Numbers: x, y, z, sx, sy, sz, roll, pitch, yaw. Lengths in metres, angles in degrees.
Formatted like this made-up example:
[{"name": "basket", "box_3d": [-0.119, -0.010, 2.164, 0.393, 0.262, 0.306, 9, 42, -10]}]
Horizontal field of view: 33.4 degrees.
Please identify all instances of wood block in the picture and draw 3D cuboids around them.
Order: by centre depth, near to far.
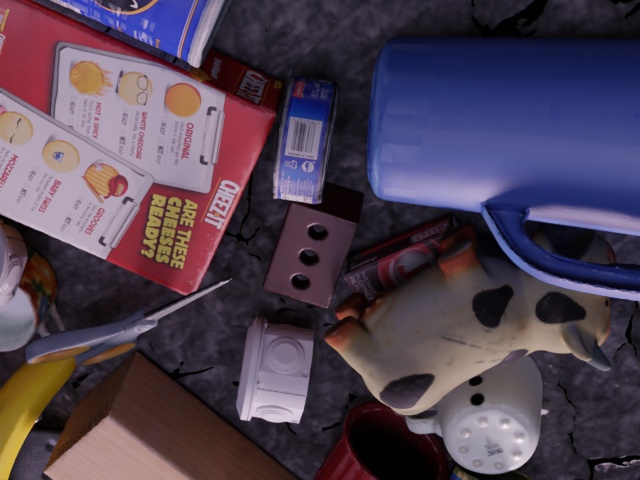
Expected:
[{"name": "wood block", "box_3d": [-0.111, 0.202, 0.886, 0.206, 0.090, 0.091, 41, 116, -15]}]

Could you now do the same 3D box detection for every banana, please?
[{"name": "banana", "box_3d": [-0.248, 0.164, 0.854, 0.037, 0.069, 0.198, 18, 87, 34]}]

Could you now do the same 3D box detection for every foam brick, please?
[{"name": "foam brick", "box_3d": [-0.005, 0.001, 0.785, 0.053, 0.051, 0.078, 17, 119, -2]}]

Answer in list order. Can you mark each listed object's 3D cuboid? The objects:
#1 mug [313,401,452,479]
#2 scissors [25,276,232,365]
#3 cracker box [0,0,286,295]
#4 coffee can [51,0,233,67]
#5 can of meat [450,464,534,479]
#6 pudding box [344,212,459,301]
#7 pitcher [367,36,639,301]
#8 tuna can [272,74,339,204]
[{"name": "mug", "box_3d": [0.055, 0.195, 0.866, 0.117, 0.093, 0.082, 16, 125, -20]}, {"name": "scissors", "box_3d": [-0.150, 0.063, 0.782, 0.096, 0.016, 0.202, -4, 162, -34]}, {"name": "cracker box", "box_3d": [-0.153, -0.077, 0.751, 0.213, 0.072, 0.164, 23, 120, -7]}, {"name": "coffee can", "box_3d": [-0.120, -0.184, 0.671, 0.140, 0.102, 0.103, 24, 119, -5]}, {"name": "can of meat", "box_3d": [0.126, 0.224, 0.847, 0.057, 0.102, 0.084, 23, 95, 26]}, {"name": "pudding box", "box_3d": [0.083, 0.046, 0.805, 0.090, 0.039, 0.113, -24, 113, 18]}, {"name": "pitcher", "box_3d": [0.154, -0.059, 0.683, 0.243, 0.149, 0.145, 5, 120, 8]}, {"name": "tuna can", "box_3d": [-0.009, -0.068, 0.729, 0.034, 0.086, 0.086, 9, 119, 1]}]
